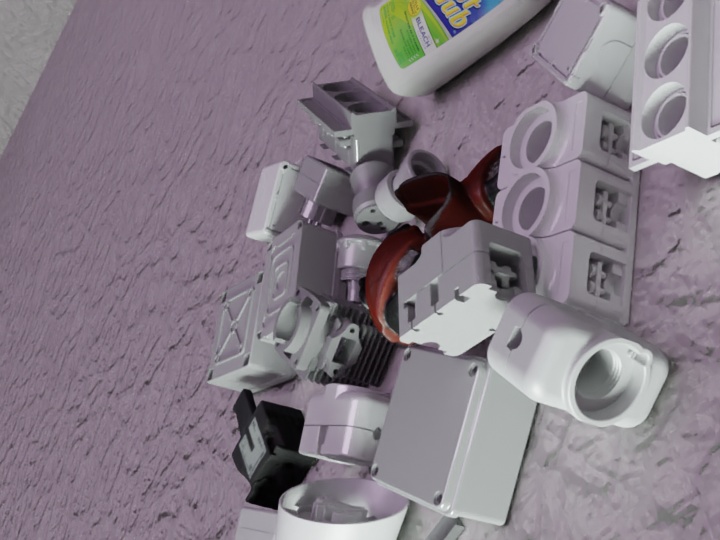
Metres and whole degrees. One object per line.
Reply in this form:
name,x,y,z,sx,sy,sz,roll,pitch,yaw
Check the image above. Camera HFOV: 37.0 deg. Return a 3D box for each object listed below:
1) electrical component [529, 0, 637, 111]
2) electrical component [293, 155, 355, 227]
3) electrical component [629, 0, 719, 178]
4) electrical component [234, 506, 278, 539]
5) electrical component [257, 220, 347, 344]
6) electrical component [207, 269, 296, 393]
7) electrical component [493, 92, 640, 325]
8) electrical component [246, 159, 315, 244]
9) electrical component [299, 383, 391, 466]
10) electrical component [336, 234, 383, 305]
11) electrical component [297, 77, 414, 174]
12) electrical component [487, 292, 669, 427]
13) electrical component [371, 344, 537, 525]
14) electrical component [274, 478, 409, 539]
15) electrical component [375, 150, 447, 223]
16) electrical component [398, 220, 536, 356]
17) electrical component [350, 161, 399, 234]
electrical component,0.169,-0.160,0.762,0.061,0.061,0.096,-62,20,19
electrical component,-0.039,-0.069,1.097,0.076,0.047,0.066,-67,27,8
electrical component,0.207,-0.123,0.657,0.079,0.063,0.121,-23,53,55
electrical component,-0.077,0.256,0.963,0.083,0.047,0.075,-14,61,59
electrical component,-0.055,0.018,1.060,0.078,0.057,0.113,-32,47,51
electrical component,-0.109,0.066,1.130,0.109,0.056,0.108,-25,51,55
electrical component,0.136,-0.035,0.736,0.089,0.062,0.150,-21,55,57
electrical component,-0.077,-0.073,1.155,0.061,0.062,0.096,-7,68,61
electrical component,-0.006,0.130,0.903,0.095,0.054,0.059,-13,62,59
electrical component,0.000,0.000,0.987,0.048,0.048,0.062,-10,71,60
electrical component,-0.006,-0.142,1.058,0.121,0.079,0.063,-131,34,-59
electrical component,0.134,0.056,0.645,0.053,0.095,0.059,-67,27,9
electrical component,0.067,0.116,0.774,0.109,0.056,0.108,6,78,62
electrical component,-0.017,0.198,0.838,0.099,0.099,0.064,18,96,63
electrical component,0.045,-0.073,0.948,0.055,0.045,0.045,-42,39,44
electrical component,0.068,0.010,0.706,0.089,0.050,0.055,-40,42,46
electrical component,0.014,-0.067,1.000,0.045,0.045,0.055,-46,37,40
